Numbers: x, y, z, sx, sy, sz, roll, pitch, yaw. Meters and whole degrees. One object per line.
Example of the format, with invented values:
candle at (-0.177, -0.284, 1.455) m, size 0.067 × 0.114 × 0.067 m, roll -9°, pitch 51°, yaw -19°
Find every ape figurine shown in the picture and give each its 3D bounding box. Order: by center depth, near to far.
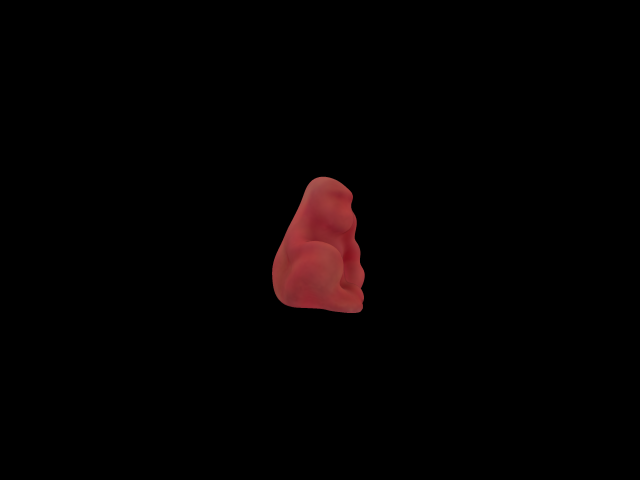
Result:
ape figurine at (0.004, 0.001, 0.400) m, size 0.075 × 0.092 × 0.078 m, roll 0°, pitch 0°, yaw 38°
